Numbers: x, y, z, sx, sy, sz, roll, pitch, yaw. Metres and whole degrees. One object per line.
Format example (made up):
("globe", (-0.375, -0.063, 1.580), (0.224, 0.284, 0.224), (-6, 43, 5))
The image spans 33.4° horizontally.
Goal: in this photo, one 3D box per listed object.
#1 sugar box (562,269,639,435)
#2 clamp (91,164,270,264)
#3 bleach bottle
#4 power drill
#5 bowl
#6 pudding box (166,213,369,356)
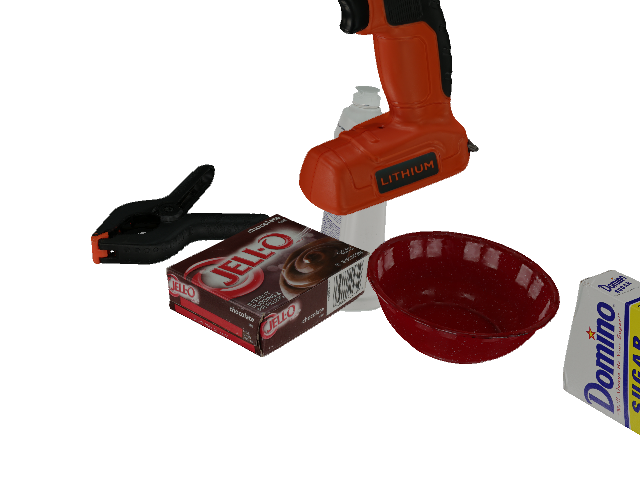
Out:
("sugar box", (0.247, 0.096, 0.720), (0.048, 0.093, 0.176), (-16, 30, -38))
("clamp", (-0.145, -0.024, 1.028), (0.171, 0.039, 0.120), (-13, 35, -25))
("bleach bottle", (0.043, -0.051, 1.236), (0.068, 0.251, 0.103), (-2, 22, -22))
("power drill", (0.020, -0.111, 0.596), (0.184, 0.188, 0.057), (-19, 36, -22))
("bowl", (0.115, 0.055, 0.895), (0.162, 0.055, 0.162), (6, 29, -3))
("pudding box", (-0.035, 0.028, 0.734), (0.090, 0.039, 0.113), (24, 34, 34))
